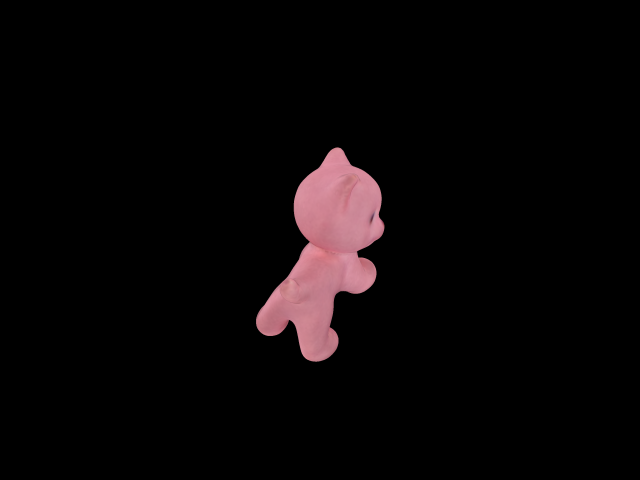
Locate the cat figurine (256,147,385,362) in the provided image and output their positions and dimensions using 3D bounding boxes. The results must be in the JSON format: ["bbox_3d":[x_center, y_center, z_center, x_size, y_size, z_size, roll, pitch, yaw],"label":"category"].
[{"bbox_3d":[0.004,0.001,0.400,0.067,0.118,0.128,21,56,16],"label":"cat figurine"}]
